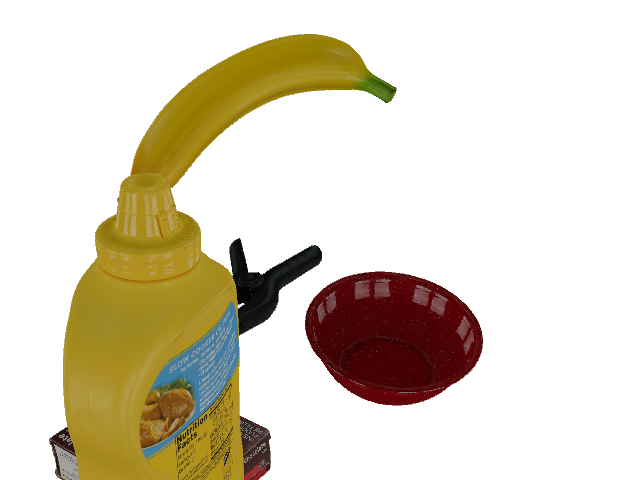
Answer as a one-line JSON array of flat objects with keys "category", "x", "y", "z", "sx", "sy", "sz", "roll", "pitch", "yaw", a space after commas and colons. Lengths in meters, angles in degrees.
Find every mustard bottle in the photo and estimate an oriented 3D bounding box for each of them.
[{"category": "mustard bottle", "x": -0.068, "y": 0.062, "z": 0.449, "sx": 0.058, "sy": 0.192, "sz": 0.096, "roll": 14, "pitch": 30, "yaw": 22}]

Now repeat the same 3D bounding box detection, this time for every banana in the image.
[{"category": "banana", "x": -0.045, "y": -0.089, "z": 0.684, "sx": 0.197, "sy": 0.070, "sz": 0.037, "roll": -26, "pitch": -24, "yaw": -21}]

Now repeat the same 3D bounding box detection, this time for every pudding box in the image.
[{"category": "pudding box", "x": -0.102, "y": 0.138, "z": 0.686, "sx": 0.114, "sy": 0.039, "sz": 0.089, "roll": 17, "pitch": 33, "yaw": 31}]

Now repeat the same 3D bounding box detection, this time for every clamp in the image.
[{"category": "clamp", "x": -0.069, "y": 0.053, "z": 1.252, "sx": 0.120, "sy": 0.039, "sz": 0.171, "roll": -5, "pitch": 37, "yaw": 19}]

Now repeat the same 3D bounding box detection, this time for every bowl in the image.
[{"category": "bowl", "x": 0.064, "y": 0.099, "z": 0.978, "sx": 0.162, "sy": 0.055, "sz": 0.162, "roll": 4, "pitch": 38, "yaw": -3}]
